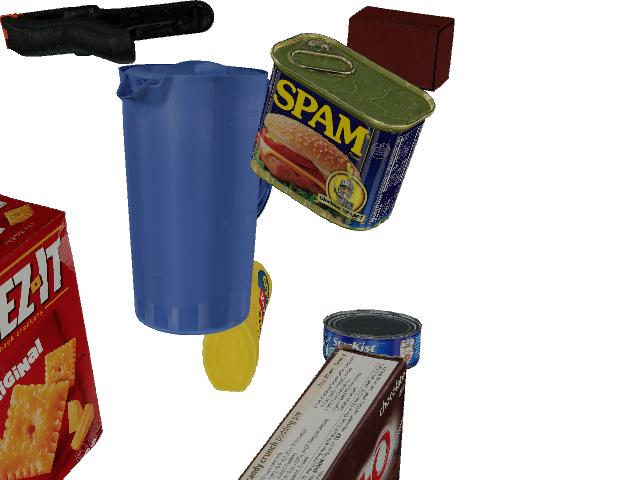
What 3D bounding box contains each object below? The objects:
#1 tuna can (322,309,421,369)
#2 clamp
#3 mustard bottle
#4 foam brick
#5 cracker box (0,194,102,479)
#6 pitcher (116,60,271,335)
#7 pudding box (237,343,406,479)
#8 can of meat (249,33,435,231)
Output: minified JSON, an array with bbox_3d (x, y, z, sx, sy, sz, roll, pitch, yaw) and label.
[{"bbox_3d":[0.044,0.087,0.926,0.086,0.034,0.086,2,11,-1],"label":"tuna can"},{"bbox_3d":[-0.171,-0.165,0.830,0.172,0.039,0.120,12,23,33],"label":"clamp"},{"bbox_3d":[-0.087,0.075,1.175,0.058,0.096,0.191,2,28,3],"label":"mustard bottle"},{"bbox_3d":[0.065,-0.158,0.876,0.078,0.051,0.053,12,26,18],"label":"foam brick"},{"bbox_3d":[-0.235,0.101,0.757,0.072,0.214,0.164,12,35,20],"label":"cracker box"},{"bbox_3d":[-0.110,-0.044,0.988,0.149,0.243,0.145,0,14,-7],"label":"pitcher"},{"bbox_3d":[0.002,0.112,0.468,0.039,0.090,0.113,12,31,18],"label":"pudding box"},{"bbox_3d":[0.009,-0.065,0.657,0.102,0.084,0.057,34,40,21],"label":"can of meat"}]
